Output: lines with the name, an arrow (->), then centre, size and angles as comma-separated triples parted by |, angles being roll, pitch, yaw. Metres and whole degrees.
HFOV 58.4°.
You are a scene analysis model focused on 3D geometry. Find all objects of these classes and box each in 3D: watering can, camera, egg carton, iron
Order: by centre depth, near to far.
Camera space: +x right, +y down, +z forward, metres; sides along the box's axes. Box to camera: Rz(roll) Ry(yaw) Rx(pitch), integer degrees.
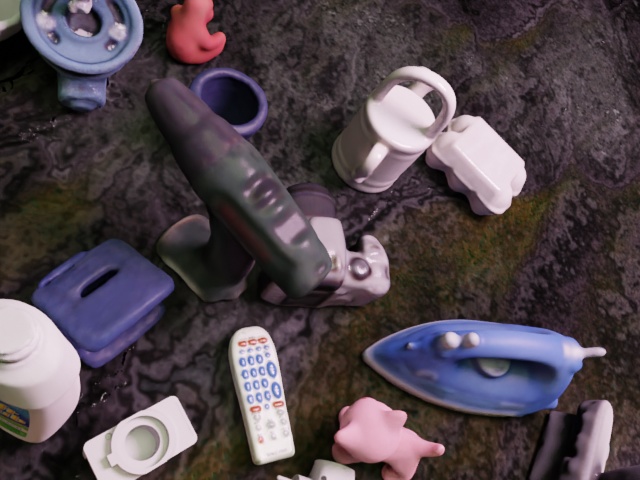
camera -> 0.006, 0.002, 0.670 | 0.143, 0.100, 0.137 | 5, 65, -22
iron -> 0.194, 0.135, 0.670 | 0.259, 0.141, 0.118 | 10, 63, -20
watering can -> 0.098, -0.153, 0.729 | 0.101, 0.193, 0.173 | 16, 61, -17
egg carton -> 0.231, -0.111, 0.843 | 0.150, 0.069, 0.107 | 45, 57, 0

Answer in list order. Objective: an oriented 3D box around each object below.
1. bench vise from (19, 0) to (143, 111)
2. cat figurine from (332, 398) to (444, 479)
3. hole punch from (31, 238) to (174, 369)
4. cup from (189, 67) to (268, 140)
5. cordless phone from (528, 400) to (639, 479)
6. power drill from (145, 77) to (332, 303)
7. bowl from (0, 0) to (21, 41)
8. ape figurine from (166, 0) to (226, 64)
bench vise -> -0.262, -0.275, 0.607 | 0.122, 0.219, 0.207 | -18, 75, -30
cat figurine -> 0.067, 0.205, 0.594 | 0.128, 0.117, 0.067 | 23, 60, -13
hole punch -> -0.211, 0.055, 0.553 | 0.101, 0.091, 0.109 | 46, 57, 1
cup -> -0.130, -0.140, 0.678 | 0.118, 0.094, 0.091 | -10, 71, -28
cordless phone -> 0.344, 0.253, 0.658 | 0.094, 0.184, 0.148 | 34, 58, -7
power drill -> -0.099, -0.022, 0.570 | 0.229, 0.208, 0.076 | 44, 57, 0
bowl -> -0.396, -0.274, 0.631 | 0.168, 0.074, 0.167 | 10, 63, -20
ape figurine -> -0.159, -0.275, 0.729 | 0.078, 0.092, 0.076 | 48, 57, 3
